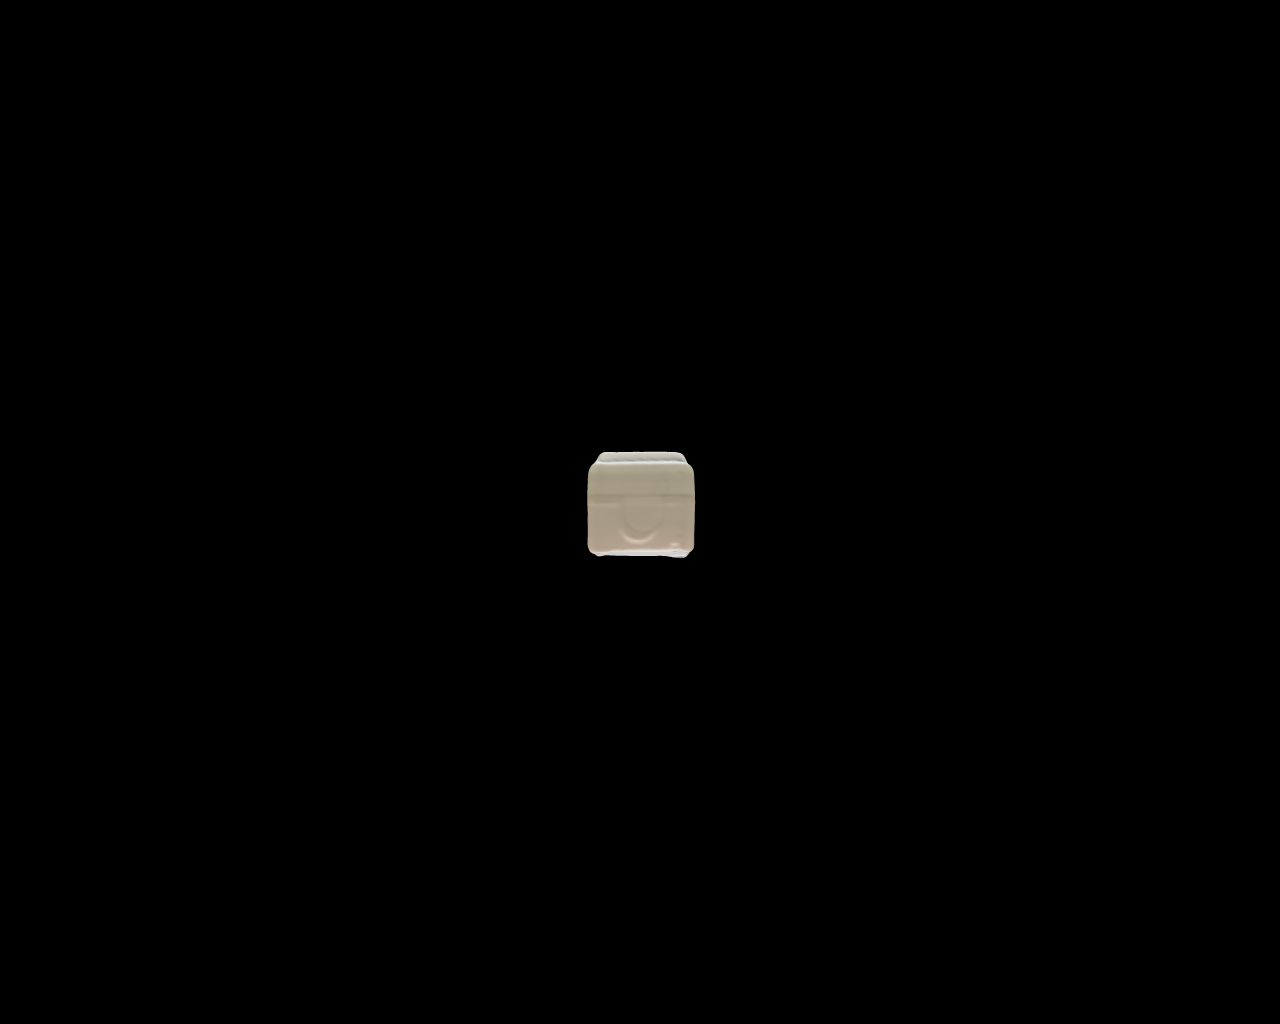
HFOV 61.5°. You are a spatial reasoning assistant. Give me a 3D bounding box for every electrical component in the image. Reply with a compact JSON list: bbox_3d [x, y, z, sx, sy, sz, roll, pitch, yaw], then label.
[{"bbox_3d":[0.001,-0.003,0.650,0.062,0.061,0.096,0,-4,0],"label":"electrical component"}]
